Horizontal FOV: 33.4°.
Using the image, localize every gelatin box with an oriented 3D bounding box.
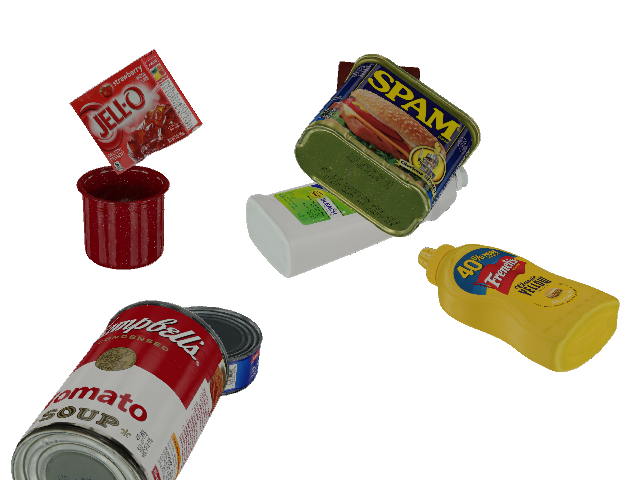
[{"bbox_3d":[-0.154,-0.105,0.886,0.089,0.073,0.030,-23,16,32],"label":"gelatin box"}]

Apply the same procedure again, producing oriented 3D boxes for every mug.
[{"bbox_3d":[-0.204,-0.028,1.111,0.093,0.081,0.117,0,28,-8],"label":"mug"}]

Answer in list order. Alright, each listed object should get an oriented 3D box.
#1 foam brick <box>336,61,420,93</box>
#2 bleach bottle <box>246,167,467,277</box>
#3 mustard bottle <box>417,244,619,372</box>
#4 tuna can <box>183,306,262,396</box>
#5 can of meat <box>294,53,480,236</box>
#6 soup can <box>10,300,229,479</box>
[{"bbox_3d":[0.053,-0.137,1.001,0.078,0.051,0.053,5,15,3],"label":"foam brick"},{"bbox_3d":[0.050,-0.040,1.187,0.250,0.068,0.103,-20,43,-24],"label":"bleach bottle"},{"bbox_3d":[0.165,0.049,0.968,0.096,0.058,0.192,-29,39,-35],"label":"mustard bottle"},{"bbox_3d":[-0.089,0.085,0.824,0.086,0.034,0.086,6,23,-3],"label":"tuna can"},{"bbox_3d":[0.044,-0.063,0.712,0.102,0.083,0.058,36,-39,2],"label":"can of meat"},{"bbox_3d":[-0.091,0.083,0.498,0.069,0.068,0.102,0,28,17],"label":"soup can"}]
